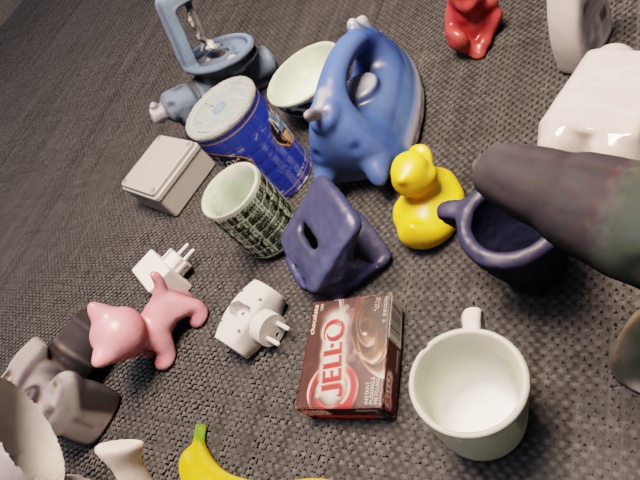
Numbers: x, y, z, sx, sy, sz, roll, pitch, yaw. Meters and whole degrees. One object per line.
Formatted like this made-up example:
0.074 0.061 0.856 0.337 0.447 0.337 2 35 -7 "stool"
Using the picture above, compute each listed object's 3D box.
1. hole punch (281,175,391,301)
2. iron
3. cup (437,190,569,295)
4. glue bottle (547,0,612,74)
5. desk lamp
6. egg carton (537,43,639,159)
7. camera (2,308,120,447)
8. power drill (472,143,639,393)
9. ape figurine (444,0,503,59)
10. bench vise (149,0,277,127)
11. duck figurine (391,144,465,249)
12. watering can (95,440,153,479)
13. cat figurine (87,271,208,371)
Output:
0.006 0.002 0.610 0.101 0.091 0.108 -39 43 4 "hole punch"
0.049 -0.186 0.692 0.118 0.142 0.258 -5 55 33 "iron"
0.163 0.003 0.494 0.117 0.095 0.092 13 65 41 "cup"
0.253 -0.255 0.576 0.037 0.174 0.078 21 70 44 "glue bottle"
-0.313 0.253 0.550 0.203 0.214 0.117 -43 43 -1 "desk lamp"
0.272 -0.116 0.528 0.107 0.070 0.150 23 72 44 "egg carton"
-0.309 0.156 0.706 0.142 0.101 0.137 19 69 43 "camera"
0.216 0.033 0.348 0.228 0.209 0.076 22 72 44 "power drill"
0.183 -0.283 0.709 0.077 0.092 0.076 -31 44 12 "ape figurine"
-0.188 -0.271 0.873 0.121 0.220 0.207 21 71 44 "bench vise"
0.101 -0.050 0.587 0.077 0.086 0.104 -4 55 34 "duck figurine"
-0.184 0.256 0.469 0.100 0.195 0.172 -26 45 16 "watering can"
-0.213 0.097 0.673 0.067 0.118 0.128 20 70 43 "cat figurine"
